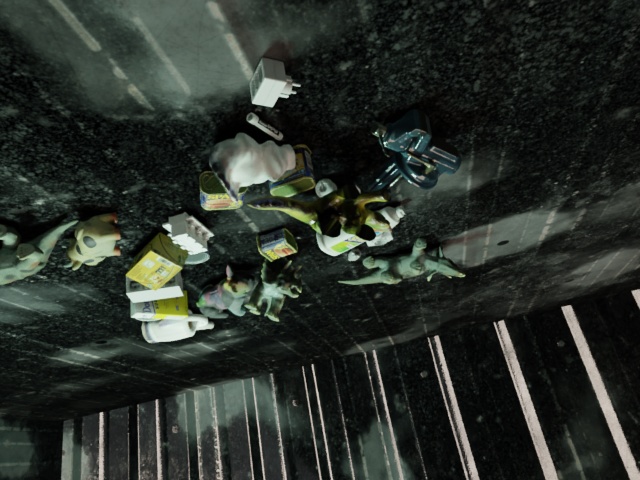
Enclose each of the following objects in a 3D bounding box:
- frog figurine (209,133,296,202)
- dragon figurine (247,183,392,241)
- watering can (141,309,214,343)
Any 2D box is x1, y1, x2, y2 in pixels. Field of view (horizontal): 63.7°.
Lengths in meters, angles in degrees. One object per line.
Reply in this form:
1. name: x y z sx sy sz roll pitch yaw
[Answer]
1. frog figurine: -0.134 -0.161 1.026 0.160 0.134 0.125 -34 -127 -9
2. dragon figurine: 0.004 -0.059 1.172 0.410 0.242 0.123 7 -95 -24
3. watering can: -0.516 0.316 1.889 0.224 0.343 0.105 -10 -106 -2
